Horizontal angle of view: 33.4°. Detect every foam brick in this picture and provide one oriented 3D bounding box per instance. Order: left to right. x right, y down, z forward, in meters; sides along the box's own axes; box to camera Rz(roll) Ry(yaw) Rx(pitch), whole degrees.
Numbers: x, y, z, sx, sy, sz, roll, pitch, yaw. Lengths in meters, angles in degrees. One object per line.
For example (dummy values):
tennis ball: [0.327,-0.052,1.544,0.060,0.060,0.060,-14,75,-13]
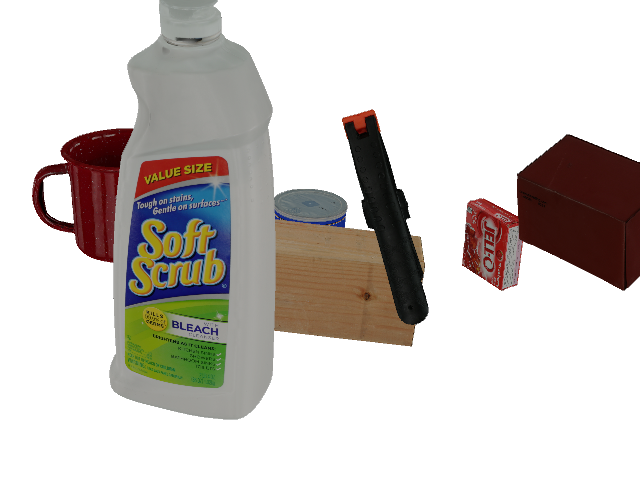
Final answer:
foam brick: [0.161,-0.018,0.626,0.051,0.053,0.078,-36,46,-26]

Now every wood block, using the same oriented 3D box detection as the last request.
wood block: [-0.006,0.039,1.073,0.206,0.091,0.090,7,20,0]

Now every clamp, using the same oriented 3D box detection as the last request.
clamp: [0.055,-0.017,0.860,0.039,0.171,0.120,-20,21,2]

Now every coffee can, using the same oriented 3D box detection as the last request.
coffee can: [-0.018,0.011,1.490,0.103,0.140,0.103,3,25,-2]

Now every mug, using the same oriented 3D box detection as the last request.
mug: [-0.164,-0.034,0.828,0.117,0.081,0.093,-4,25,-11]

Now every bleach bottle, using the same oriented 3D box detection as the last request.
bleach bottle: [-0.076,-0.017,0.601,0.103,0.251,0.068,11,34,15]

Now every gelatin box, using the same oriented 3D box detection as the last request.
gelatin box: [0.204,0.004,1.265,0.030,0.089,0.073,-16,32,-29]
